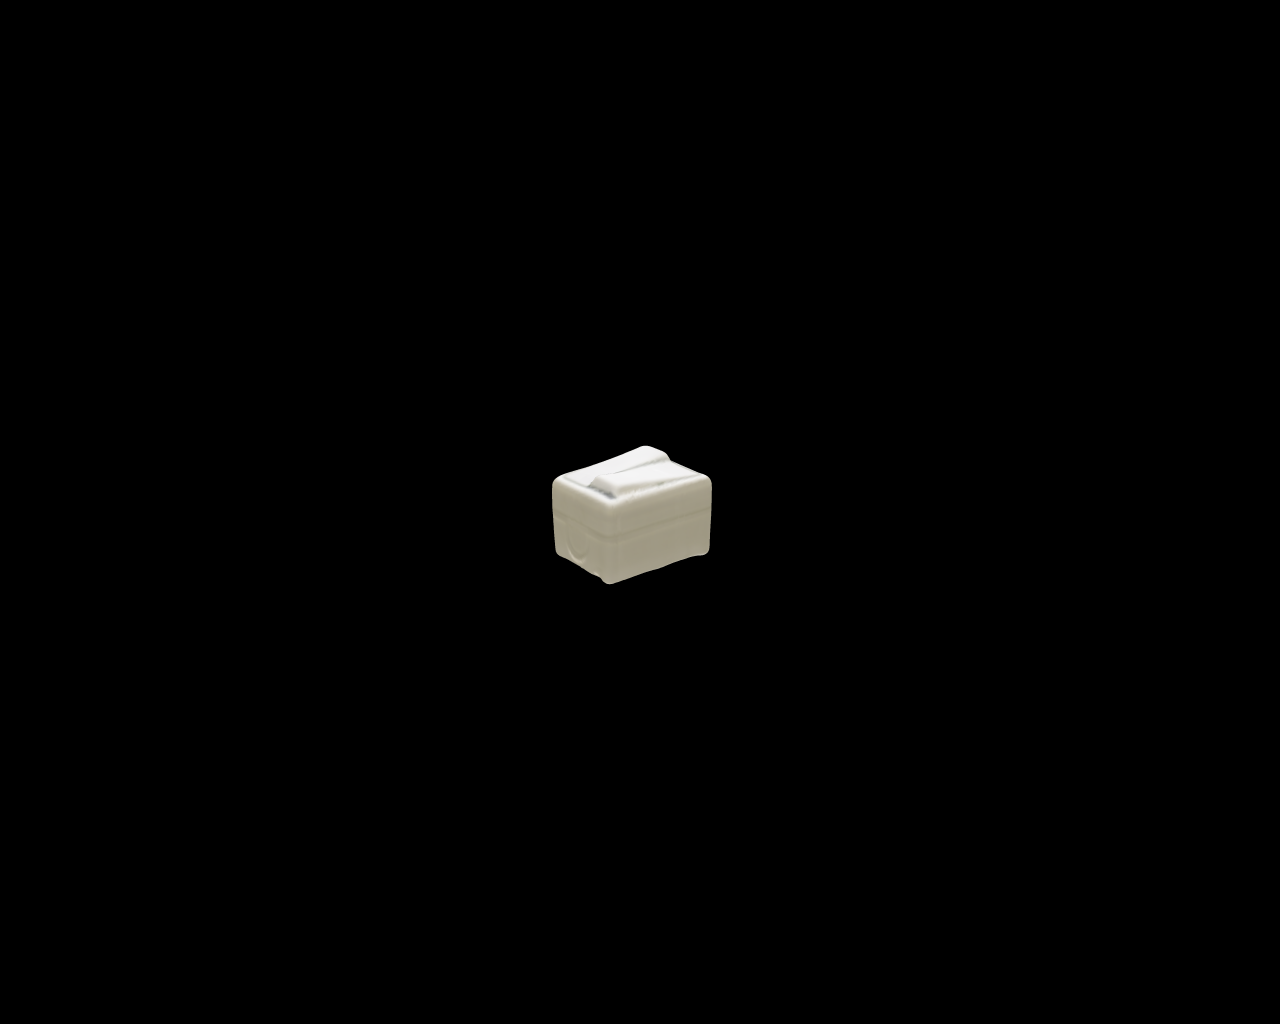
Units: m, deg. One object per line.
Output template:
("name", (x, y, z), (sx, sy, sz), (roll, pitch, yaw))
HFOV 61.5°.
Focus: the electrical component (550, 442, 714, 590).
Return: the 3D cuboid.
("electrical component", (0.001, -0.003, 0.650), (0.096, 0.061, 0.062), (-16, 27, -34))
